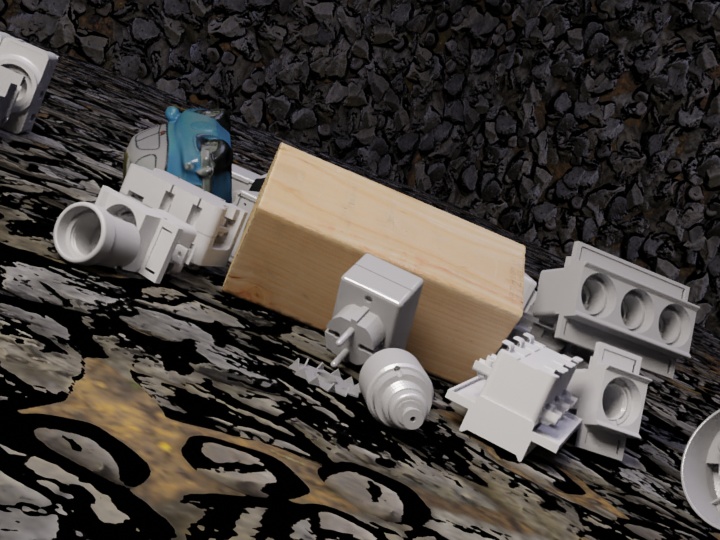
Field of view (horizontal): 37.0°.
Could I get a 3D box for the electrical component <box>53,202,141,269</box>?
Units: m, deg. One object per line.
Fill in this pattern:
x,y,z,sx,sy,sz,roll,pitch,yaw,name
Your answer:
-0.171,-0.021,0.706,0.040,0.040,0.046,27,2,23,electrical component

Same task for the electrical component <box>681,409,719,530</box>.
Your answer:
0.282,0.139,0.748,0.064,0.099,0.099,25,5,-41,electrical component

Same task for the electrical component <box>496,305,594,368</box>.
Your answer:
0.182,0.083,0.956,0.105,0.060,0.186,25,8,14,electrical component

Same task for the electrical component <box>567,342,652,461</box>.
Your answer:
0.181,0.099,0.816,0.042,0.081,0.064,20,-14,-22,electrical component

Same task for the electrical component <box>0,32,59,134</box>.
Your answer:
-0.406,-0.212,1.121,0.150,0.089,0.061,22,8,-8,electrical component

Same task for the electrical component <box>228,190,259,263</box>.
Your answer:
-0.079,-0.029,0.941,0.096,0.061,0.061,25,8,14,electrical component

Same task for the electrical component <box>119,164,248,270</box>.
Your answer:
-0.143,-0.038,0.841,0.089,0.055,0.050,26,8,20,electrical component

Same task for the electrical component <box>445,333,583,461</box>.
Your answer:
0.114,0.084,0.741,0.079,0.063,0.121,26,8,17,electrical component

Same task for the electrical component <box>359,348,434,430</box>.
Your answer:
0.023,0.073,0.629,0.040,0.040,0.078,22,9,-13,electrical component

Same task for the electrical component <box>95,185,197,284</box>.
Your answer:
-0.155,-0.024,0.765,0.081,0.042,0.064,29,6,30,electrical component

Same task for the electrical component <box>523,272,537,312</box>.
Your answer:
0.134,0.027,1.059,0.061,0.096,0.061,26,7,-6,electrical component

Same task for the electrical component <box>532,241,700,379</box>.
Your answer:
0.206,0.034,0.875,0.121,0.078,0.063,20,-13,-25,electrical component

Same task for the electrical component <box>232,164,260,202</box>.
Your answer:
-0.148,-0.091,1.211,0.100,0.048,0.099,23,8,-5,electrical component

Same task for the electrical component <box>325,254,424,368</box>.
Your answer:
0.001,0.039,0.736,0.047,0.065,0.077,25,37,17,electrical component
